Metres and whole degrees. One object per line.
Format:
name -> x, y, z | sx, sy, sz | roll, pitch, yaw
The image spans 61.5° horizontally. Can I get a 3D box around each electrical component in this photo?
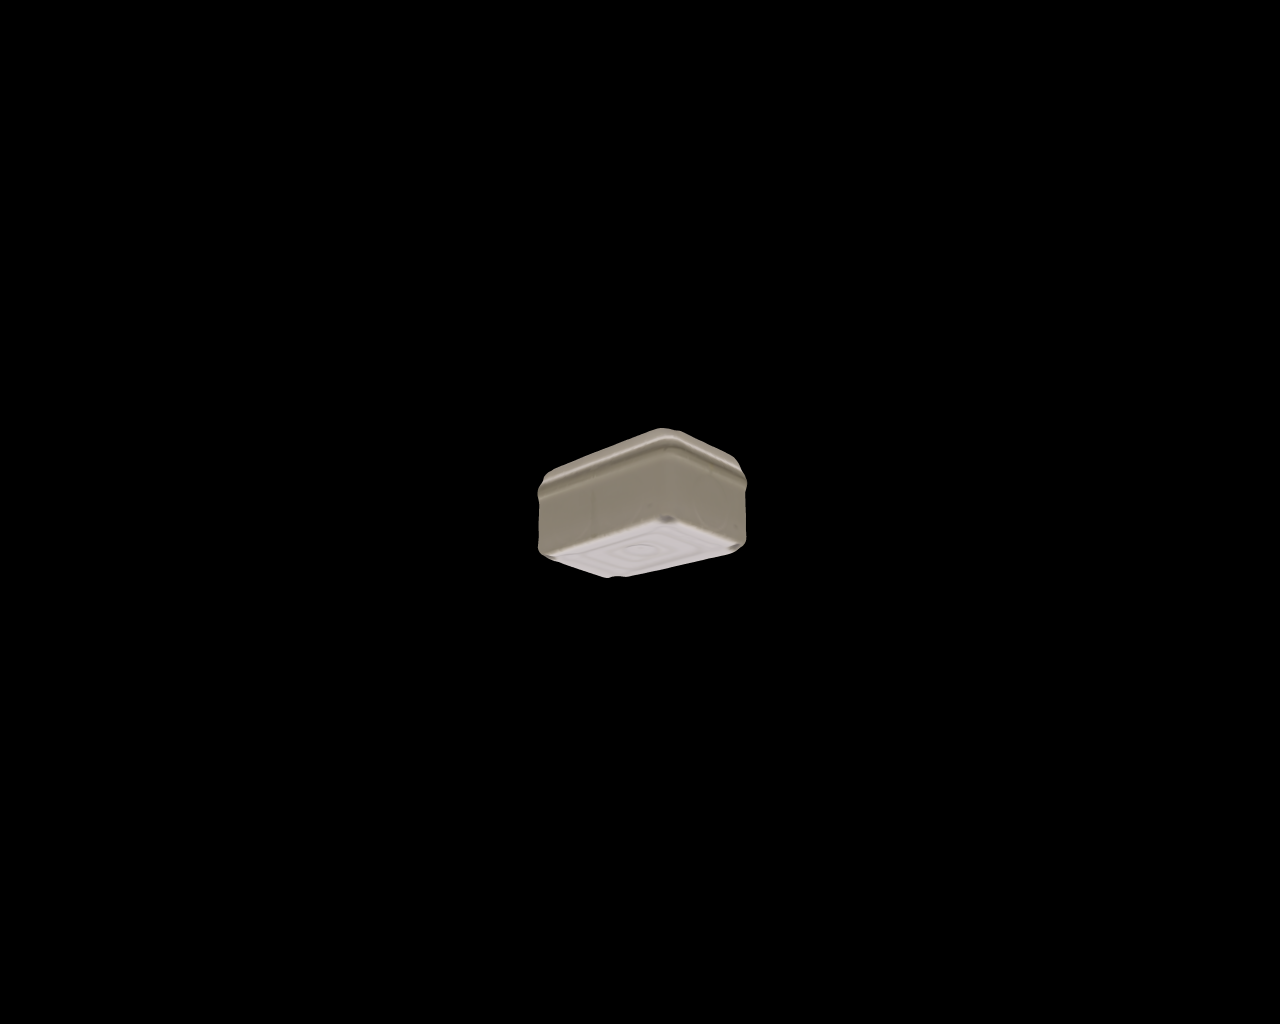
electrical component -> 0.001, -0.003, 0.650 | 0.113, 0.057, 0.078 | -17, -27, 38
